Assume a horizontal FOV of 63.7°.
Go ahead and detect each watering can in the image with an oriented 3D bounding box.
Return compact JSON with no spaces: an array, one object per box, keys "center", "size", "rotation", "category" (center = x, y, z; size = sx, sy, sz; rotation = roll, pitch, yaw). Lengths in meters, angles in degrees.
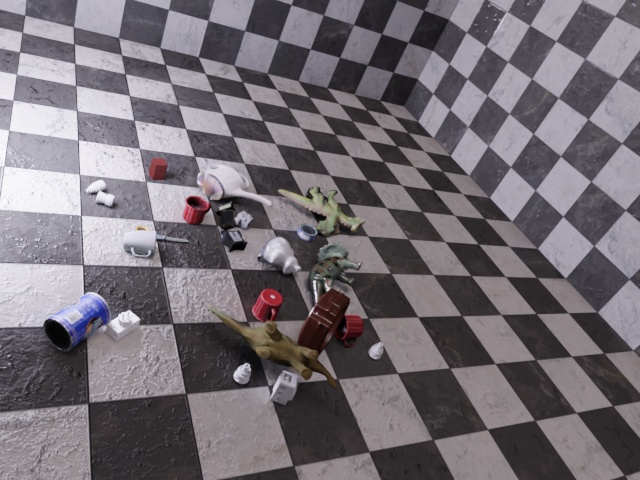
[{"center":[-0.384,-0.229,2.239],"size":[0.351,0.102,0.227],"rotation":[38,35,19],"category":"watering can"}]

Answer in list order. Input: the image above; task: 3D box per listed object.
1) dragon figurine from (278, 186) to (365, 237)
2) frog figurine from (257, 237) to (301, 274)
[{"center":[0.007,-0.119,2.372],"size":[0.410,0.119,0.249],"rotation":[6,45,-13],"category":"dragon figurine"},{"center":[-0.141,0.064,1.992],"size":[0.161,0.122,0.137],"rotation":[28,11,24],"category":"frog figurine"}]
